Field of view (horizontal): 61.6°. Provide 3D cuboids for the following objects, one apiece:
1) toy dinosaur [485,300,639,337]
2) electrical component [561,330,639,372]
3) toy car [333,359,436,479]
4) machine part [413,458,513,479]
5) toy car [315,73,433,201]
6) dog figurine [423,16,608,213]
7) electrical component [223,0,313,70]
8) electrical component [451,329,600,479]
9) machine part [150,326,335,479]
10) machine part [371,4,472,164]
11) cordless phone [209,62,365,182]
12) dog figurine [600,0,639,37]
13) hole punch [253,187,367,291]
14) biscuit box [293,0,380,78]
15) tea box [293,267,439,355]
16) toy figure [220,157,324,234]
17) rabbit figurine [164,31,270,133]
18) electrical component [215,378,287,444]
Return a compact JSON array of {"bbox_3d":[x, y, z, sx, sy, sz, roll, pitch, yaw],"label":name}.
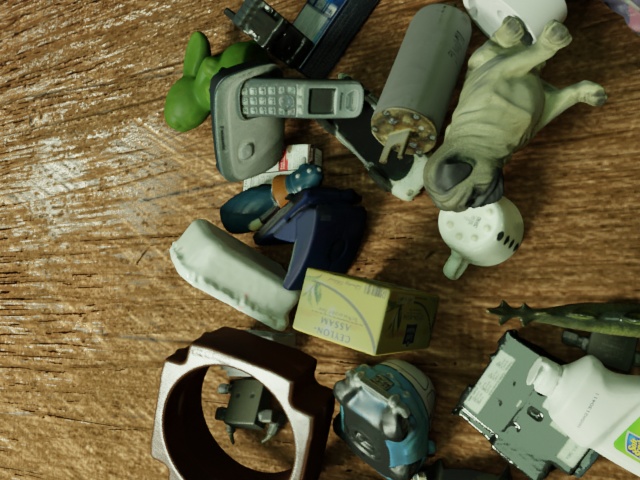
[{"bbox_3d":[0.377,0.079,0.400,0.472,0.198,0.105,0,80,27],"label":"toy dinosaur"},{"bbox_3d":[0.297,0.096,0.540,0.094,0.021,0.063,14,89,30],"label":"electrical component"},{"bbox_3d":[0.079,0.186,0.597,0.109,0.161,0.103,27,51,34],"label":"toy car"},{"bbox_3d":[0.149,0.272,0.565,0.139,0.039,0.084,-41,55,51],"label":"machine part"},{"bbox_3d":[0.066,-0.134,0.682,0.073,0.056,0.202,-50,62,21],"label":"toy car"},{"bbox_3d":[0.166,-0.124,0.568,0.190,0.172,0.121,-43,102,6],"label":"dog figurine"},{"bbox_3d":[-0.073,-0.279,0.698,0.047,0.074,0.119,-49,59,15],"label":"electrical component"},{"bbox_3d":[0.222,0.174,0.551,0.134,0.058,0.115,38,103,27],"label":"electrical component"},{"bbox_3d":[-0.092,0.218,0.641,0.202,0.087,0.200,15,102,20],"label":"machine part"},{"bbox_3d":[0.118,-0.185,0.612,0.079,0.079,0.243,8,61,29],"label":"machine part"},{"bbox_3d":[-0.040,-0.146,0.672,0.184,0.146,0.089,2,39,-1],"label":"cordless phone"},{"bbox_3d":[0.319,-0.223,0.504,0.192,0.108,0.219,-6,77,-12],"label":"dog figurine"},{"bbox_3d":[-0.001,-0.002,0.661,0.116,0.142,0.092,-45,63,31],"label":"hole punch"},{"bbox_3d":[0.027,-0.313,0.725,0.059,0.062,0.202,44,103,27],"label":"biscuit box"},{"bbox_3d":[0.058,0.078,0.590,0.098,0.169,0.068,12,89,31],"label":"tea box"},{"bbox_3d":[-0.058,-0.054,0.694,0.154,0.058,0.064,-21,84,22],"label":"toy figure"},{"bbox_3d":[-0.160,-0.224,0.780,0.170,0.121,0.159,-13,70,24],"label":"rabbit figurine"},{"bbox_3d":[-0.096,0.231,0.727,0.102,0.045,0.078,-13,48,24],"label":"electrical component"}]
